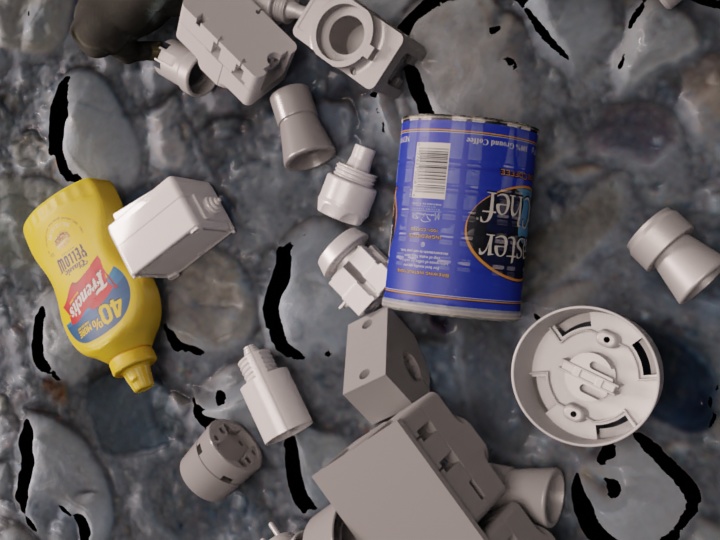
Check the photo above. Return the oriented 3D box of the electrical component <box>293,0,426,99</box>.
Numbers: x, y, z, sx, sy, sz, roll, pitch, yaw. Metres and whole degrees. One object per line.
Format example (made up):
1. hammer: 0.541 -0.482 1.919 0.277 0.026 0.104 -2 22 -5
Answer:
1. electrical component: -0.002 -0.183 0.858 0.089 0.056 0.050 39 105 21

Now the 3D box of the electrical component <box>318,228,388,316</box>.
1. electrical component: 0.000 0.000 0.859 0.055 0.048 0.066 46 107 12

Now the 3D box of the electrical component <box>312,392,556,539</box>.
1. electrical component: 0.066 0.192 0.781 0.186 0.060 0.105 54 131 4

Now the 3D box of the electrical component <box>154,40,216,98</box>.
1. electrical component: -0.152 -0.178 0.940 0.046 0.040 0.040 31 102 30

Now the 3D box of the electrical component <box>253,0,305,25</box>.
1. electrical component: -0.068 -0.222 0.903 0.061 0.035 0.035 22 98 23

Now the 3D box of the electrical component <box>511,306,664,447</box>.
1. electrical component: 0.165 0.075 0.765 0.099 0.064 0.099 -1 88 26

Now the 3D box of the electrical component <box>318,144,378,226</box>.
1. electrical component: -0.006 -0.070 0.864 0.043 0.043 0.062 24 97 24

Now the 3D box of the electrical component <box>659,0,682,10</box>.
1. electrical component: 0.206 -0.260 0.762 0.074 0.052 0.138 -40 73 19

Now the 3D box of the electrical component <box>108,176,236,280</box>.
1. electrical component: -0.159 -0.042 0.927 0.096 0.062 0.061 -35 74 21

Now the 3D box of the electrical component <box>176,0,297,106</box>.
1. electrical component: -0.104 -0.188 0.895 0.089 0.055 0.050 45 64 4

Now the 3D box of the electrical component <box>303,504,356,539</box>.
1. electrical component: 0.006 0.217 0.822 0.064 0.099 0.099 -34 75 28

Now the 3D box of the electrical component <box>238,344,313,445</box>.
1. electrical component: -0.076 0.099 0.893 0.043 0.043 0.081 -32 75 21

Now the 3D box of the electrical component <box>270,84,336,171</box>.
1. electrical component: -0.050 -0.120 0.889 0.044 0.044 0.065 -25 74 23

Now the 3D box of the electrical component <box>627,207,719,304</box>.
1. electrical component: 0.221 -0.010 0.752 0.045 0.045 0.055 -48 70 17

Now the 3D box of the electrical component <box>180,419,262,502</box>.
1. electrical component: -0.118 0.162 0.906 0.047 0.055 0.055 -47 70 21

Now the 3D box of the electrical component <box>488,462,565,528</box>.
1. electrical component: 0.114 0.164 0.801 0.065 0.044 0.044 4 90 31

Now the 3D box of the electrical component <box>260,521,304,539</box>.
1. electrical component: -0.058 0.241 0.878 0.079 0.043 0.077 48 122 38
